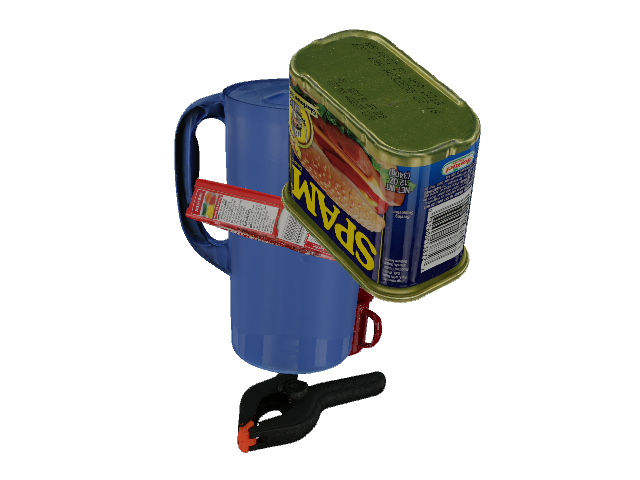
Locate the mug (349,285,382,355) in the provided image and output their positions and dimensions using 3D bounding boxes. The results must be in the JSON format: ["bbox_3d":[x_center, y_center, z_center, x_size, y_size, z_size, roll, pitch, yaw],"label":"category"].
[{"bbox_3d":[0.034,0.111,1.468,0.117,0.081,0.093,17,24,30],"label":"mug"}]

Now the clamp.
[{"bbox_3d":[-0.030,0.151,1.076,0.171,0.039,0.120,-24,35,-39],"label":"clamp"}]

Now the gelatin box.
[{"bbox_3d":[-0.034,-0.013,0.709,0.073,0.030,0.089,15,-3,30],"label":"gelatin box"}]

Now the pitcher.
[{"bbox_3d":[-0.031,-0.014,0.917,0.149,0.243,0.144,20,25,40],"label":"pitcher"}]

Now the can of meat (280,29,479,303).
[{"bbox_3d":[0.026,-0.036,0.491,0.057,0.084,0.102,-24,49,-25],"label":"can of meat"}]
